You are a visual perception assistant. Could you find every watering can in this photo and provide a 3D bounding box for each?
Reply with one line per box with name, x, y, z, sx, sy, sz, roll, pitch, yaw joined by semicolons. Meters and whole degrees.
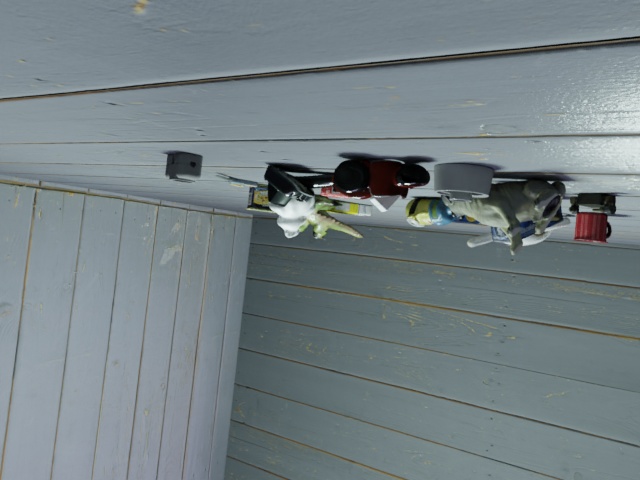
watering can;0.624;-0.027;1.676;0.348;0.104;0.224;-11;178;-1

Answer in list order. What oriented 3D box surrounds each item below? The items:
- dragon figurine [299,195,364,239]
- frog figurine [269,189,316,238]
dragon figurine;0.006;-0.095;1.888;0.409;0.124;0.240;13;164;-12
frog figurine;-0.080;-0.087;1.441;0.137;0.160;0.122;7;176;-39
